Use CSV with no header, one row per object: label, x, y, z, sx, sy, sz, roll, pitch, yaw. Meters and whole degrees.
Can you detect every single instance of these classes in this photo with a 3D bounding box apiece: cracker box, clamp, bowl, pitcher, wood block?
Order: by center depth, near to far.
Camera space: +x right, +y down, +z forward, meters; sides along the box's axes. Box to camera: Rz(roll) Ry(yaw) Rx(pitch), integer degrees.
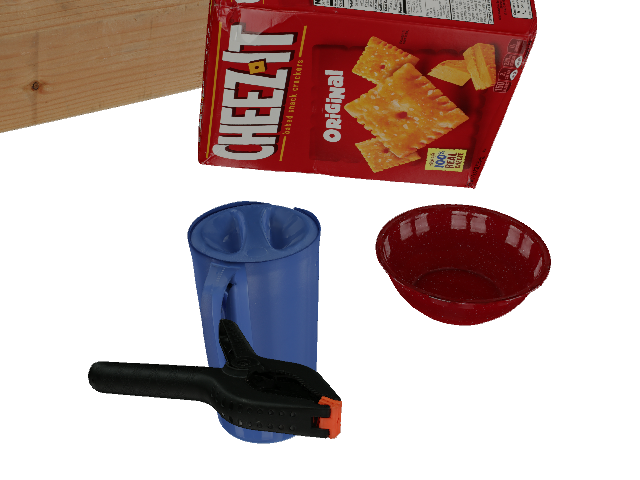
cracker box,0.025,-0.116,0.750,0.213,0.072,0.164,4,-36,-7
wood block,-0.195,-0.159,0.840,0.205,0.091,0.090,-19,50,-34
clamp,-0.062,0.113,0.884,0.210,0.036,0.164,12,20,31
bowl,0.130,0.030,0.998,0.162,0.055,0.162,1,35,-1
pitcher,-0.067,0.094,1.109,0.149,0.243,0.145,-14,31,-21
